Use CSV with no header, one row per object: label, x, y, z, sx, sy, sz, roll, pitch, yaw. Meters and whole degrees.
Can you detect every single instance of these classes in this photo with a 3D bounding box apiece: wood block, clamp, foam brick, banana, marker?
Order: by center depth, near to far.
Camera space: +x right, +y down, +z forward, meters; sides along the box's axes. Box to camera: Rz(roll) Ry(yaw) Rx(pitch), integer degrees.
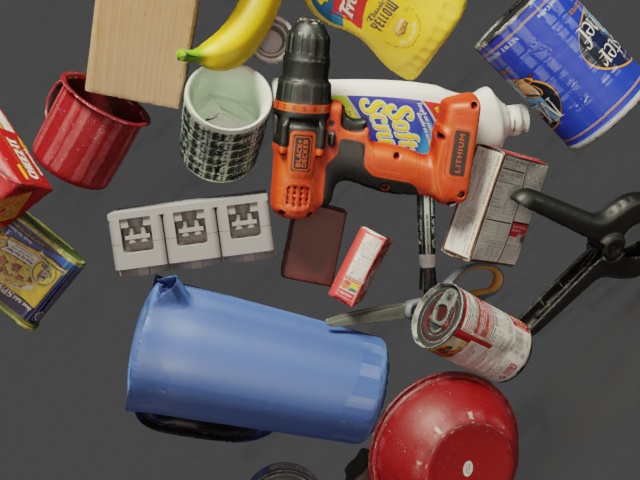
wood block,-0.152,-0.236,0.969,0.090,0.090,0.206,10,120,-7
banana,-0.061,-0.226,0.977,0.037,0.069,0.197,17,71,28
foam brick,-0.007,0.001,1.059,0.051,0.053,0.078,11,96,-4
clamp,0.278,-0.004,1.060,0.210,0.036,0.164,-20,122,-10
marker,0.108,-0.004,1.082,0.020,0.020,0.121,-3,96,-3

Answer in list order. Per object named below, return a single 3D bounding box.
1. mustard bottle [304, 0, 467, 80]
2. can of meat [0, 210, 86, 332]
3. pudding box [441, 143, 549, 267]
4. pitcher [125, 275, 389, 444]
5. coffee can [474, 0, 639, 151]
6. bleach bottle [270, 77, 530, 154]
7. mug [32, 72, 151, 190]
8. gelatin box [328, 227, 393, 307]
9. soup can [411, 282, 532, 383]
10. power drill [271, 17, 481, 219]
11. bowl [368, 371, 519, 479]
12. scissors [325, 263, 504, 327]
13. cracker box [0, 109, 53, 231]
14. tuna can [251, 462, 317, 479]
mustard bottle,0.039,-0.244,1.028,0.191,0.058,0.096,34,126,-4
can of meat,-0.292,0.025,1.044,0.102,0.057,0.084,39,91,-6
pudding box,0.172,-0.032,1.045,0.039,0.089,0.113,22,99,40
pitcher,-0.065,0.131,1.040,0.242,0.149,0.145,13,78,-8
coffee can,0.234,-0.171,1.031,0.103,0.103,0.140,-45,96,1
bleach bottle,0.080,-0.117,1.049,0.250,0.068,0.102,-5,98,-5
mug,-0.228,-0.108,1.021,0.117,0.093,0.082,43,110,29
gelatin box,0.041,0.026,1.045,0.030,0.089,0.073,27,94,7
soup can,0.148,0.091,1.035,0.102,0.069,0.068,28,93,-30
power drill,0.049,-0.106,0.985,0.187,0.057,0.184,4,107,-6
bowl,0.130,0.209,1.011,0.162,0.055,0.162,-3,99,-19
scissors,0.103,0.084,1.059,0.201,0.016,0.096,-23,108,-22
cracker box,-0.382,-0.051,0.991,0.214,0.072,0.164,-36,79,9
tuna can,-0.037,0.272,1.092,0.086,0.034,0.086,0,95,-3
